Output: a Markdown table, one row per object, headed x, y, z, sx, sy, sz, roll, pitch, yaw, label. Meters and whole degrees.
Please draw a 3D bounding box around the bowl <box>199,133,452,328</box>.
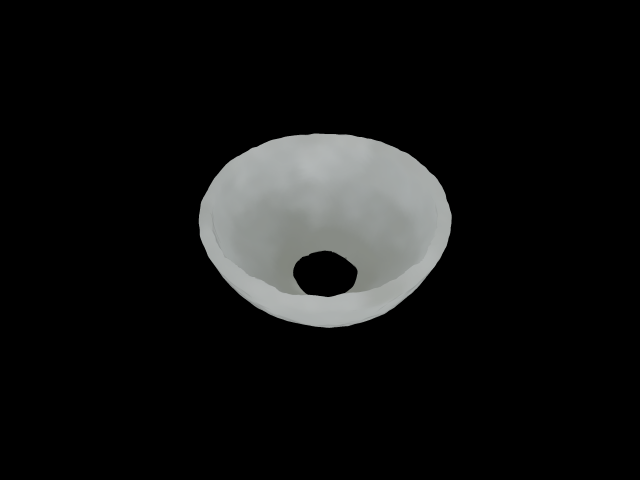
| x | y | z | sx | sy | sz | roll | pitch | yaw | label |
| --- | --- | --- | --- | --- | --- | --- | --- | --- | --- |
| 0.004 | 0.001 | 0.400 | 0.167 | 0.075 | 0.167 | 0 | 46 | 0 | bowl |
